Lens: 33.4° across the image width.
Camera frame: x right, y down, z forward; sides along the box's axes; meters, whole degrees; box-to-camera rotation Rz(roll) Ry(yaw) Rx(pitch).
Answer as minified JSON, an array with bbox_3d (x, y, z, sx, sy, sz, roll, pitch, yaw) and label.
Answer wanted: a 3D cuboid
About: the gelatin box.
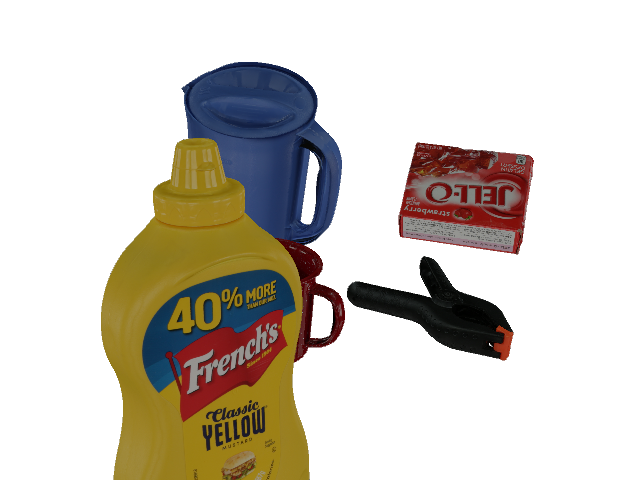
[{"bbox_3d":[0.107,-0.032,0.779,0.089,0.073,0.030,8,-37,11],"label":"gelatin box"}]

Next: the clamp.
[{"bbox_3d":[0.125,0.064,1.055,0.172,0.039,0.120,26,39,32],"label":"clamp"}]

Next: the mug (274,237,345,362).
[{"bbox_3d":[-0.036,0.055,0.879,0.117,0.081,0.093,12,25,15],"label":"mug"}]

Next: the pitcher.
[{"bbox_3d":[-0.067,-0.051,1.127,0.145,0.243,0.149,-7,43,-12],"label":"pitcher"}]

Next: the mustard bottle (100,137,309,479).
[{"bbox_3d":[-0.053,0.047,0.497,0.096,0.192,0.058,-12,21,-30],"label":"mustard bottle"}]
